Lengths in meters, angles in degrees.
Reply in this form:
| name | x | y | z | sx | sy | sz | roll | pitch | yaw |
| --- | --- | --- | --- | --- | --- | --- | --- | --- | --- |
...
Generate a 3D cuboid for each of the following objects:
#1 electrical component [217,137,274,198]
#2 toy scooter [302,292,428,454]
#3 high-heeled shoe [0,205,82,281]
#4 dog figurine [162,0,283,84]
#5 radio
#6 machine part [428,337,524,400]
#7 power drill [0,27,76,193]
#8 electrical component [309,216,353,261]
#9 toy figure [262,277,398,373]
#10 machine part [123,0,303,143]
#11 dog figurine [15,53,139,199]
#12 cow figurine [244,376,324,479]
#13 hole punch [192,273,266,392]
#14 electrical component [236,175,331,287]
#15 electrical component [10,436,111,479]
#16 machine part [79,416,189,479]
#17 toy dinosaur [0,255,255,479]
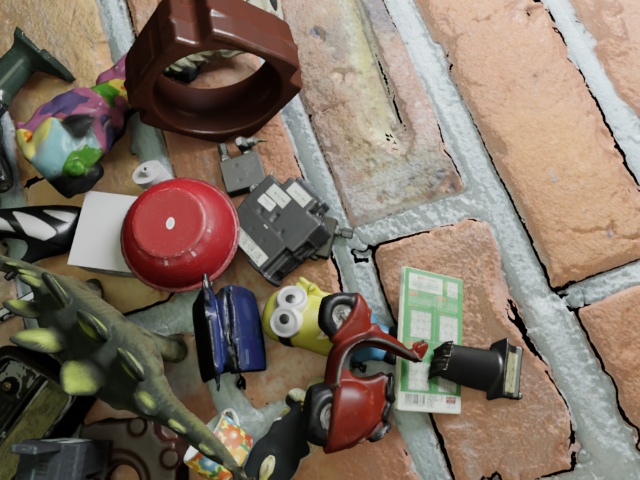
| name | x | y | z | sx | sy | sz | roll | pitch | yaw |
| --- | --- | --- | --- | --- | --- | --- | --- | --- | --- |
| electrical component | -0.107 | -0.104 | 0.784 | 0.078 | 0.045 | 0.102 | -11 | 74 | -2 |
| toy scooter | 0.056 | 0.156 | 0.622 | 0.135 | 0.075 | 0.183 | 11 | 82 | -10 |
| high-heeled shoe | -0.462 | -0.050 | 0.771 | 0.249 | 0.086 | 0.145 | 37 | 76 | 7 |
| dog figurine | -0.162 | -0.332 | 0.831 | 0.191 | 0.121 | 0.172 | -7 | 40 | 18 |
| radio | -0.409 | 0.255 | 0.686 | 0.131 | 0.073 | 0.229 | 32 | 78 | 10 |
| machine part | 0.203 | 0.161 | 0.685 | 0.139 | 0.039 | 0.084 | 12 | 82 | -22 |
| power drill | -0.478 | -0.206 | 0.819 | 0.232 | 0.086 | 0.207 | 41 | 88 | 15 |
| electrical component | -0.002 | -0.002 | 0.762 | 0.094 | 0.021 | 0.063 | 11 | 76 | 11 |
| toy figure | 0.012 | 0.119 | 0.701 | 0.180 | 0.089 | 0.082 | 17 | 45 | -3 |
| machine part | -0.143 | -0.226 | 0.723 | 0.201 | 0.201 | 0.087 | 9 | 60 | -41 |
| dog figurine | -0.308 | -0.176 | 0.762 | 0.219 | 0.108 | 0.192 | -41 | 38 | -8 |
| cow figurine | -0.037 | 0.241 | 0.661 | 0.068 | 0.098 | 0.167 | 29 | 78 | 16 |
| hole punch | -0.111 | 0.119 | 0.688 | 0.092 | 0.116 | 0.142 | -3 | 73 | -18 |
| electrical component | -0.053 | -0.021 | 0.737 | 0.134 | 0.058 | 0.115 | -43 | 68 | 1 |
| electrical component | -0.297 | 0.249 | 0.604 | 0.075 | 0.119 | 0.047 | 2 | 75 | 5 |
| machine part | -0.248 | 0.306 | 0.674 | 0.179 | 0.056 | 0.179 | -1 | 76 | 3 |
| toy dinosaur | -0.250 | 0.141 | 0.647 | 0.472 | 0.198 | 0.105 | 32 | 82 | 12 |
